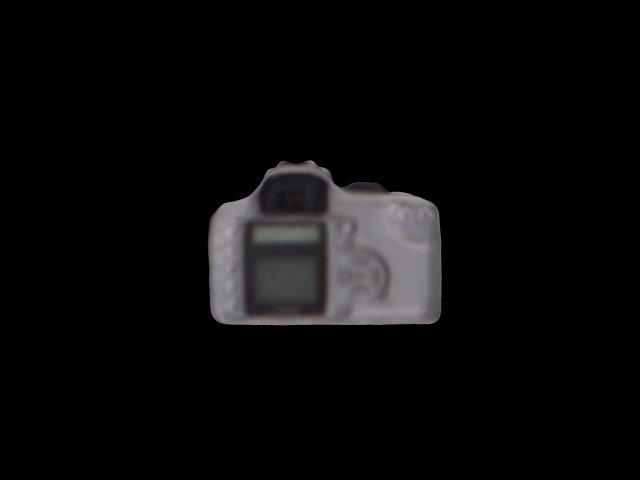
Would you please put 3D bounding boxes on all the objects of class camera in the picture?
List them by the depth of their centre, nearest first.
[{"bbox_3d":[0.004,0.001,0.400,0.143,0.101,0.137,0,0,0],"label":"camera"}]
